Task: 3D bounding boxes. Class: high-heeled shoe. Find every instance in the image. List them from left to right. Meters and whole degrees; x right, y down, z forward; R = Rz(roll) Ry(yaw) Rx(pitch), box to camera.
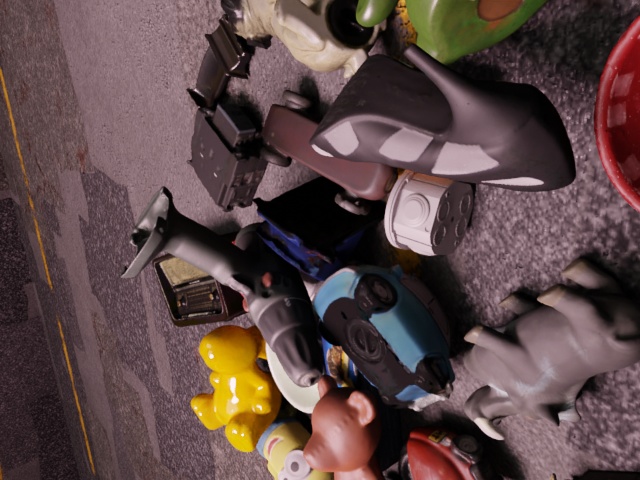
[{"bbox_3d":[0.083,-0.080,0.438,0.145,0.086,0.249,35,170,-13],"label":"high-heeled shoe"}]

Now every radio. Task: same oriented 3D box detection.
[{"bbox_3d":[-0.192,0.071,0.896,0.230,0.073,0.131,-16,92,53],"label":"radio"}]

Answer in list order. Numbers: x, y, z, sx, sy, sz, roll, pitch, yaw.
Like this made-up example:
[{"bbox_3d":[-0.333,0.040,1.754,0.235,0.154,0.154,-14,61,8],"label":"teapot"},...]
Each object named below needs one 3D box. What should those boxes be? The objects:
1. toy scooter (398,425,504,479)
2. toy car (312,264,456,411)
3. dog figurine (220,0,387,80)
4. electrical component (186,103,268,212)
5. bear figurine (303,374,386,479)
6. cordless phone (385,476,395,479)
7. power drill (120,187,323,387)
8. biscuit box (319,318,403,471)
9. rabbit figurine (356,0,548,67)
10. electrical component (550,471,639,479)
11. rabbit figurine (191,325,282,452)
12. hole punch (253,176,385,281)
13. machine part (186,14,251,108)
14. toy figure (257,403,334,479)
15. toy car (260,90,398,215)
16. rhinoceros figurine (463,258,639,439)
[{"bbox_3d":[0.165,0.267,0.539,0.184,0.075,0.135,60,141,9],"label":"toy scooter"},{"bbox_3d":[0.078,0.085,0.546,0.162,0.103,0.109,48,141,9],"label":"toy car"},{"bbox_3d":[-0.025,-0.226,0.569,0.191,0.121,0.172,-13,91,66],"label":"dog figurine"},{"bbox_3d":[-0.130,-0.123,0.755,0.115,0.058,0.134,49,138,23],"label":"electrical component"},{"bbox_3d":[0.024,0.255,0.572,0.120,0.132,0.195,5,119,56],"label":"bear figurine"},{"bbox_3d":[0.067,0.372,0.612,0.147,0.184,0.088,9,116,49],"label":"cordless phone"},{"bbox_3d":[-0.096,0.038,0.569,0.086,0.207,0.232,-55,28,24],"label":"power drill"},{"bbox_3d":[0.051,0.183,0.653,0.059,0.063,0.202,8,111,51],"label":"biscuit box"},{"bbox_3d":[0.099,-0.229,0.412,0.159,0.121,0.170,122,137,-54],"label":"rabbit figurine"},{"bbox_3d":[0.243,0.227,0.450,0.102,0.045,0.078,-19,88,52],"label":"electrical component"},{"bbox_3d":[-0.108,0.189,0.773,0.122,0.162,0.173,22,137,47],"label":"rabbit figurine"},{"bbox_3d":[-0.001,-0.002,0.607,0.142,0.116,0.092,39,139,36],"label":"hole punch"},{"bbox_3d":[-0.140,-0.231,0.740,0.084,0.039,0.139,58,139,9],"label":"machine part"},{"bbox_3d":[-0.048,0.307,0.813,0.180,0.089,0.082,35,125,48],"label":"toy figure"},{"bbox_3d":[0.007,-0.101,0.597,0.202,0.053,0.089,34,111,40],"label":"toy car"},{"bbox_3d":[0.187,0.099,0.453,0.112,0.073,0.190,48,136,12],"label":"rhinoceros figurine"}]
